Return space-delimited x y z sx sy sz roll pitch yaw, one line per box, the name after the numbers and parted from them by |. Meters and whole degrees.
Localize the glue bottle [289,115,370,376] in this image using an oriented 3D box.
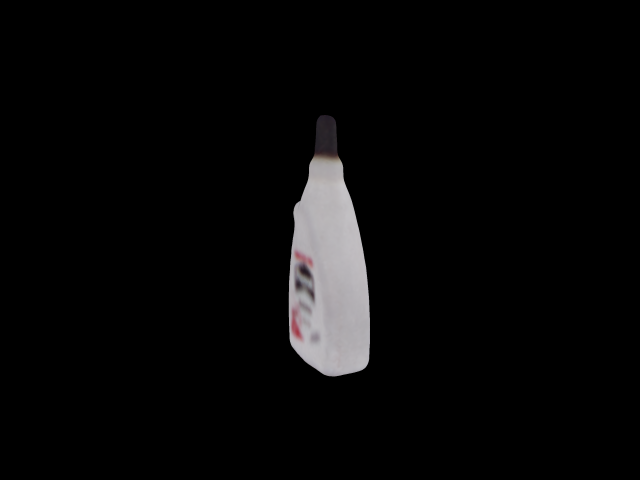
0.004 0.001 0.400 0.037 0.173 0.078 -5 11 -28 | glue bottle
